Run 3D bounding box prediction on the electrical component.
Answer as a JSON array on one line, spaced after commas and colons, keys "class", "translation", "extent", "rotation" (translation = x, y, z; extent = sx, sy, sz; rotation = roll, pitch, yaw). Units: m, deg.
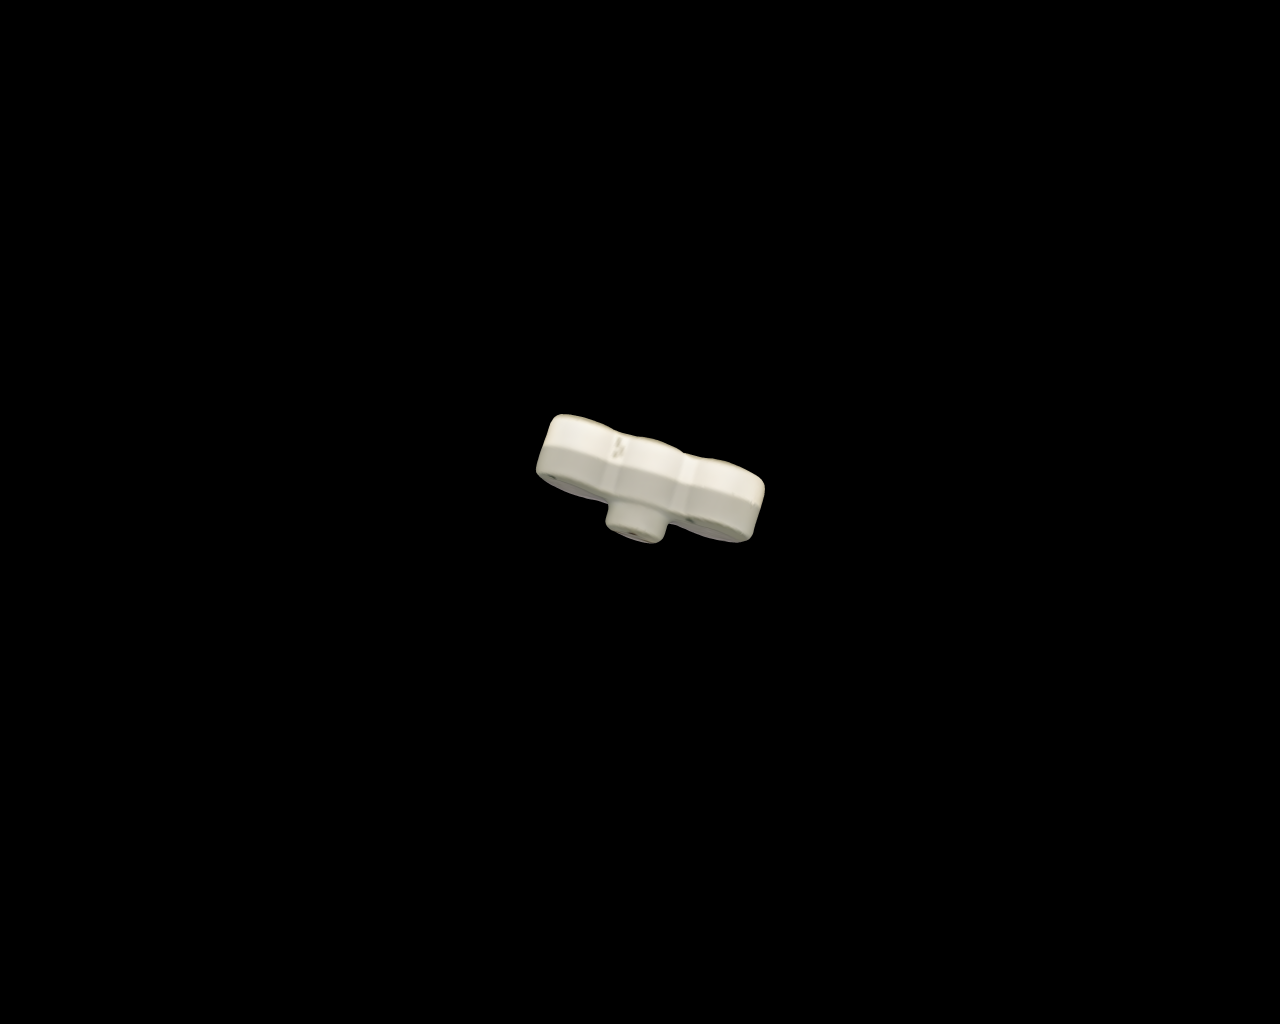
[{"class": "electrical component", "translation": [0.001, -0.003, 0.650], "extent": [0.138, 0.074, 0.052], "rotation": [18, -11, 4]}]
